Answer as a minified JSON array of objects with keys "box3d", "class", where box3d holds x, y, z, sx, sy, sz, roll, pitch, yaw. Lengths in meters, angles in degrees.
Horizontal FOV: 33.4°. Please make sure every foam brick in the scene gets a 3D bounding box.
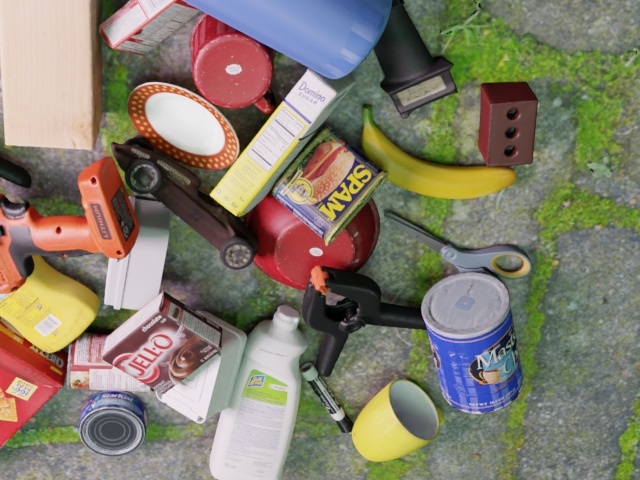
[{"box3d":[0.204,-0.126,1.161,0.053,0.051,0.078,-4,121,-2],"class":"foam brick"}]

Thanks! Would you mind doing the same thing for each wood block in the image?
[{"box3d":[-0.265,-0.203,1.058,0.090,0.090,0.206,3,121,-6],"class":"wood block"}]

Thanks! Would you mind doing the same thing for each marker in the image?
[{"box3d":[0.011,0.204,1.365,0.020,0.020,0.121,-26,119,11],"class":"marker"}]

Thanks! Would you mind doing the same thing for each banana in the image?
[{"box3d":[0.122,-0.081,1.190,0.197,0.037,0.070,21,120,-16],"class":"banana"}]

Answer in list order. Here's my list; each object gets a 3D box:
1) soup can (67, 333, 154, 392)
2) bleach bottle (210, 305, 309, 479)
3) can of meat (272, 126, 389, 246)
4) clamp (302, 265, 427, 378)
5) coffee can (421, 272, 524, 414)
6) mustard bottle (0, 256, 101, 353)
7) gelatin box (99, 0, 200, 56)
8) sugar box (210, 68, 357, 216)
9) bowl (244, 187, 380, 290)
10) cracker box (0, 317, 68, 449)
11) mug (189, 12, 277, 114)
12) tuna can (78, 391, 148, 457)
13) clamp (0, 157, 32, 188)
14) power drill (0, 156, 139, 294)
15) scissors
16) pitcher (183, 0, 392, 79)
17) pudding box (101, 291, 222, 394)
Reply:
[{"box3d":[-0.248,0.147,1.282,0.102,0.068,0.068,4,121,-7],"class":"soup can"},{"box3d":[-0.063,0.193,1.329,0.102,0.068,0.251,12,117,-11],"class":"bleach bottle"},{"box3d":[0.010,-0.060,1.152,0.084,0.057,0.102,41,81,6],"class":"can of meat"},{"box3d":[0.030,0.094,1.255,0.165,0.036,0.209,-30,143,16],"class":"clamp"},{"box3d":[0.183,0.123,1.270,0.103,0.103,0.140,-14,129,4],"class":"coffee can"},{"box3d":[-0.352,0.046,1.219,0.096,0.058,0.191,-35,118,28],"class":"mustard bottle"},{"box3d":[-0.167,-0.223,1.063,0.089,0.073,0.030,-33,86,16],"class":"gelatin box"},{"box3d":[-0.038,-0.109,1.127,0.048,0.093,0.176,38,111,1],"class":"sugar box"},{"box3d":[-0.008,0.001,1.221,0.162,0.055,0.162,-2,121,-4],"class":"bowl"},{"box3d":[-0.432,0.178,1.286,0.164,0.072,0.214,38,112,-23],"class":"cracker box"},{"box3d":[-0.082,-0.177,1.092,0.093,0.081,0.117,-29,119,13],"class":"mug"},{"box3d":[-0.262,0.233,1.353,0.086,0.034,0.086,-2,121,-3],"class":"tuna can"},{"box3d":[-0.391,-0.096,1.138,0.120,0.039,0.171,-26,114,-12],"class":"clamp"},{"box3d":[-0.295,-0.035,1.105,0.188,0.057,0.184,-7,122,16],"class":"power drill"},{"box3d":[0.173,0.008,1.259,0.096,0.016,0.201,-35,118,19],"class":"scissors"},{"box3d":[-0.052,-0.263,1.002,0.242,0.145,0.149,28,109,-23],"class":"pitcher"},{"box3d":[-0.178,0.118,1.205,0.090,0.039,0.114,35,123,-26],"class":"pudding box"}]
